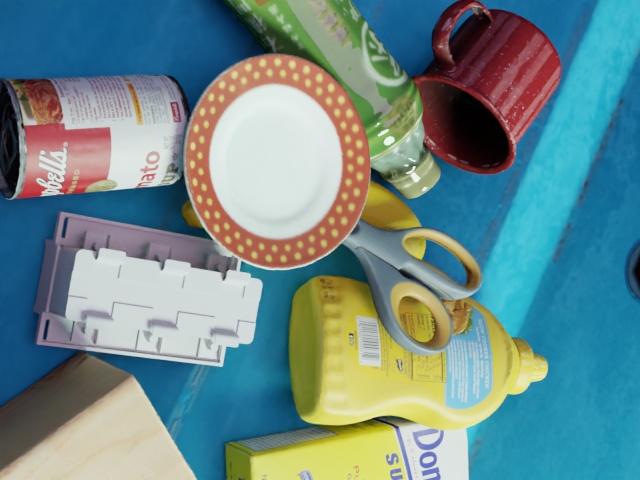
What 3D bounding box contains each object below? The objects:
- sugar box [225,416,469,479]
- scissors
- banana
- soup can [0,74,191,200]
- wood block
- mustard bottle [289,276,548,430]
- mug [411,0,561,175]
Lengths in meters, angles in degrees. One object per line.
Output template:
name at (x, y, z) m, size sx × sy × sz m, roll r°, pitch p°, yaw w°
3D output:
sugar box at (0.023, 0.173, 0.735) m, size 0.175 × 0.048 × 0.093 m, roll -6°, pitch 95°, yaw -29°
scissors at (0.020, 0.012, 0.684) m, size 0.201 × 0.016 × 0.096 m, roll 19°, pitch 65°, yaw -24°
banana at (0.004, -0.016, 0.717) m, size 0.197 × 0.037 × 0.069 m, roll 20°, pitch 83°, yaw -30°
soup can at (-0.133, -0.061, 0.617) m, size 0.102 × 0.069 × 0.068 m, roll -7°, pitch 96°, yaw -30°
wood block at (-0.181, 0.162, 0.590) m, size 0.205 × 0.091 × 0.090 m, roll -36°, pitch 110°, yaw -24°
mustard bottle at (0.075, 0.082, 0.737) m, size 0.191 × 0.058 × 0.096 m, roll 7°, pitch 65°, yaw -24°
mug at (0.110, -0.115, 0.741) m, size 0.081 × 0.093 × 0.117 m, roll -52°, pitch 130°, yaw -23°
